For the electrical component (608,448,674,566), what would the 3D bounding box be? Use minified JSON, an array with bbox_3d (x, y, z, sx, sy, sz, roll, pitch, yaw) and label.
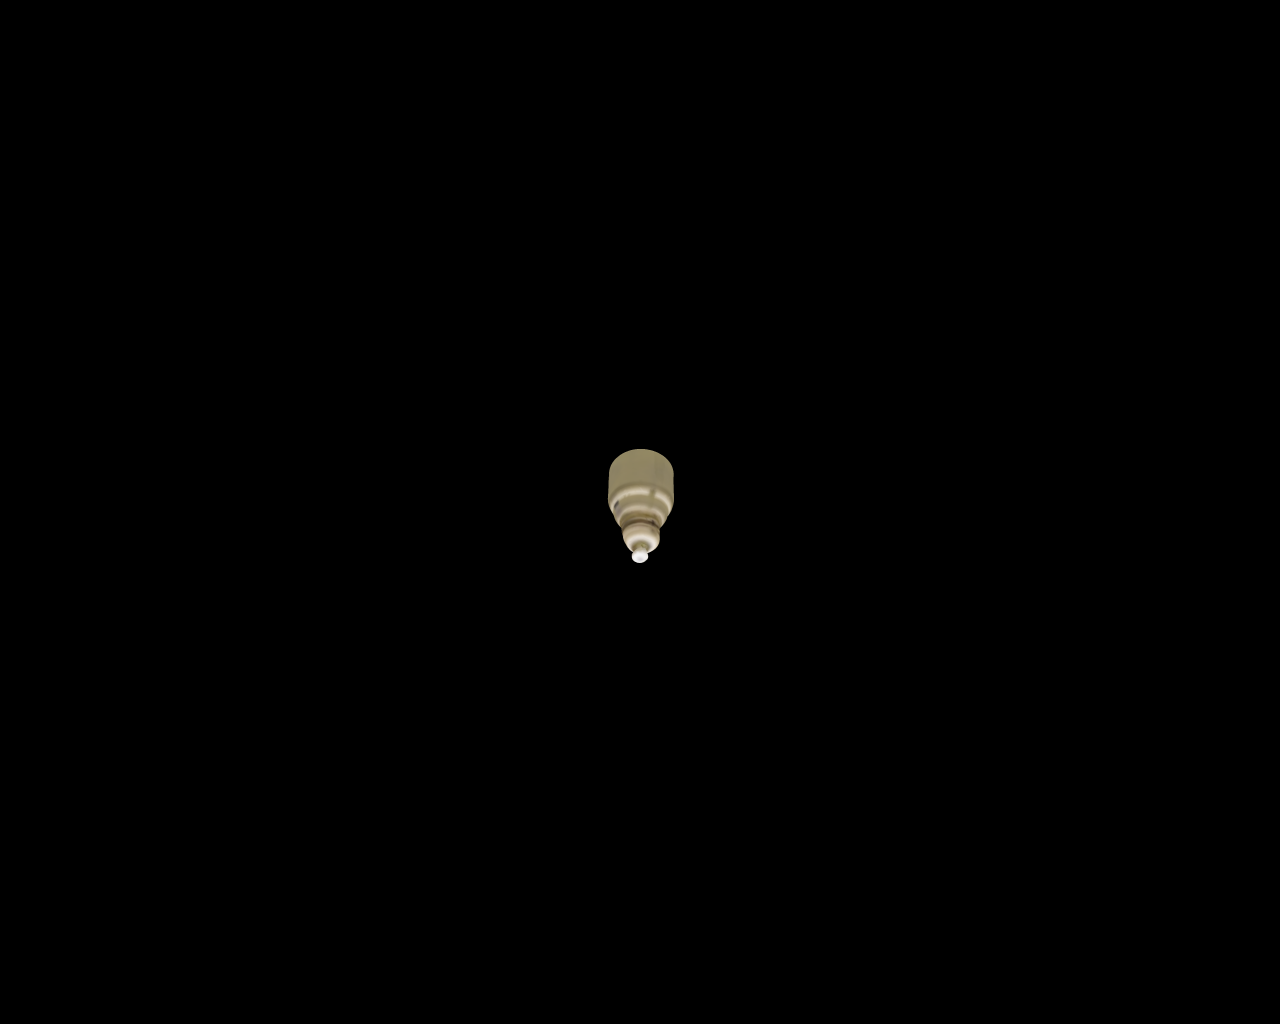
[{"bbox_3d":[0.001,-0.003,0.650,0.040,0.078,0.040,0,-39,0],"label":"electrical component"}]
